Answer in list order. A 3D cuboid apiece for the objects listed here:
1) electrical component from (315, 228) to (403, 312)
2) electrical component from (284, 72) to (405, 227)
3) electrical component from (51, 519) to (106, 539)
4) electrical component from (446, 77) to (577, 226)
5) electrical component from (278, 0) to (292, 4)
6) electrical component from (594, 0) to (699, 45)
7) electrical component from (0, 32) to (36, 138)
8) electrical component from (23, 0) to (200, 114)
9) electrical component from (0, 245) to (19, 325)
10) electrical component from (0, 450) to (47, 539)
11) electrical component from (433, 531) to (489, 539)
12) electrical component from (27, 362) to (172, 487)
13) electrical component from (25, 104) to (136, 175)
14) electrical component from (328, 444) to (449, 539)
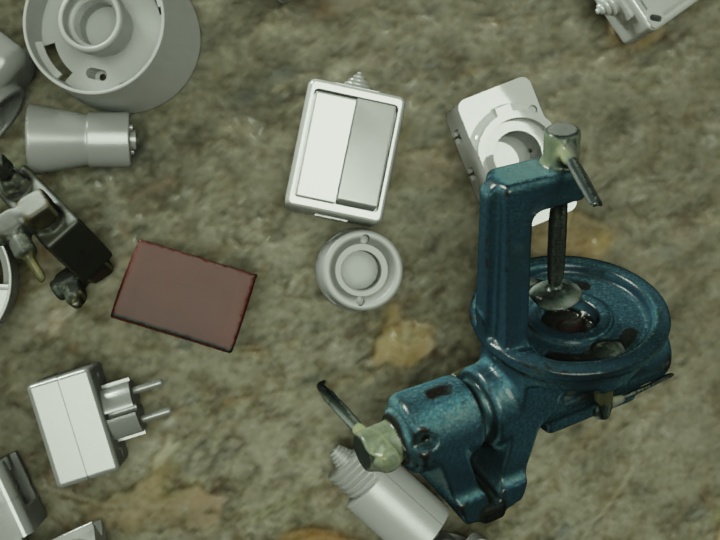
[{"bbox_3d":[0.000,0.000,0.688,0.055,0.047,0.055,0,90,-5],"label":"electrical component"},{"bbox_3d":[-0.009,-0.080,0.680,0.062,0.061,0.096,11,89,-5],"label":"electrical component"},{"bbox_3d":[-0.206,0.215,0.660,0.121,0.078,0.063,-24,121,-4],"label":"electrical component"},{"bbox_3d":[0.097,-0.072,0.692,0.050,0.056,0.089,-22,92,-4],"label":"electrical component"},{"bbox_3d":[-0.058,-0.195,0.664,0.076,0.083,0.047,-24,92,-4],"label":"electrical component"},{"bbox_3d":[0.189,-0.192,0.696,0.096,0.061,0.061,-35,93,-4],"label":"electrical component"},{"bbox_3d":[-0.249,-0.107,0.663,0.059,0.054,0.095,38,87,-4],"label":"electrical component"},{"bbox_3d":[-0.157,-0.150,0.675,0.099,0.064,0.099,0,91,7],"label":"electrical component"},{"bbox_3d":[-0.261,0.005,0.657,0.099,0.064,0.099,0,89,-5],"label":"electrical component"},{"bbox_3d":[-0.247,0.159,0.667,0.089,0.050,0.055,-24,92,-5],"label":"electrical component"},{"bbox_3d":[0.056,0.201,0.689,0.058,0.057,0.078,40,87,-4],"label":"electrical component"},{"bbox_3d":[-0.158,0.090,0.675,0.077,0.047,0.065,-17,92,-4],"label":"electrical component"},{"bbox_3d":[-0.174,-0.082,0.677,0.065,0.044,0.044,-1,90,-9],"label":"electrical component"},{"bbox_3d":[0.013,0.142,0.692,0.081,0.043,0.043,42,87,-3],"label":"electrical component"}]
